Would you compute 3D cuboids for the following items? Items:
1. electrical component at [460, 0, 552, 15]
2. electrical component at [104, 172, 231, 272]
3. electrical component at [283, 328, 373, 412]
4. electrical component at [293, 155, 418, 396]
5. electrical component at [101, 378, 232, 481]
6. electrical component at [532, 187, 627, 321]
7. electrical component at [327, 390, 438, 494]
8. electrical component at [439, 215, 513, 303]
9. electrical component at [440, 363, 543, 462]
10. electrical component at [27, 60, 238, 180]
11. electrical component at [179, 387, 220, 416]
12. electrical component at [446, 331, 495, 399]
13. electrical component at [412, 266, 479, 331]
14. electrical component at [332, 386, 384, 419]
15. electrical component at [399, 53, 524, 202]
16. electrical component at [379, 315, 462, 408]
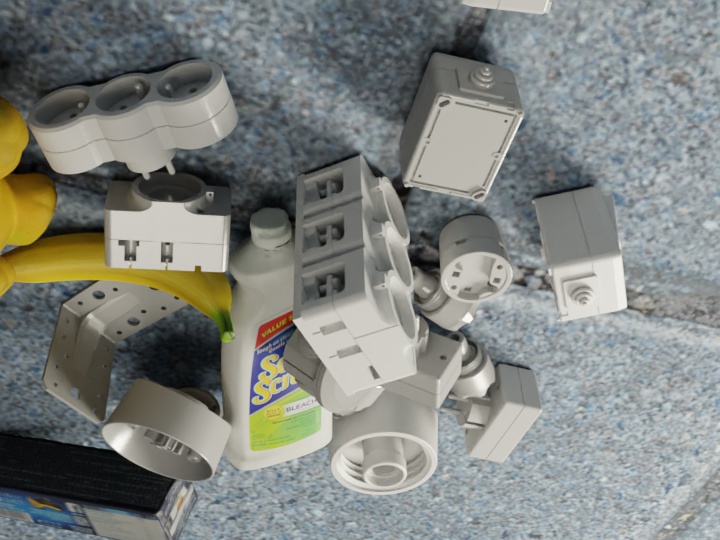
[{"bbox_3d":[0.084,-0.195,0.630,0.061,0.096,0.061,5,134,-7],"label":"electrical component"},{"bbox_3d":[-0.141,-0.036,0.795,0.089,0.050,0.055,2,120,-8],"label":"electrical component"},{"bbox_3d":[-0.017,0.067,0.844,0.080,0.051,0.080,-34,140,-34],"label":"electrical component"},{"bbox_3d":[0.000,0.000,0.777,0.062,0.150,0.089,-18,132,16],"label":"electrical component"},{"bbox_3d":[-0.158,0.134,0.888,0.099,0.064,0.099,24,162,8],"label":"electrical component"},{"bbox_3d":[0.171,-0.009,0.815,0.061,0.096,0.061,-12,133,8],"label":"electrical component"},{"bbox_3d":[0.021,0.167,1.001,0.108,0.060,0.108,-2,134,-2],"label":"electrical component"},{"bbox_3d":[0.089,-0.010,0.844,0.055,0.047,0.055,-2,134,-2],"label":"electrical component"},{"bbox_3d":[0.111,0.127,0.977,0.076,0.047,0.083,14,132,-15],"label":"electrical component"},{"bbox_3d":[-0.151,-0.093,0.748,0.138,0.052,0.073,-11,134,7],"label":"electrical component"},{"bbox_3d":[-0.154,0.139,0.971,0.055,0.055,0.047,8,129,-11],"label":"electrical component"},{"bbox_3d":[0.091,0.079,0.933,0.043,0.043,0.062,-16,132,12],"label":"electrical component"},{"bbox_3d":[0.063,0.019,0.873,0.062,0.043,0.043,33,124,-29],"label":"electrical component"},{"bbox_3d":[-0.004,0.105,0.955,0.040,0.040,0.078,20,130,-21],"label":"electrical component"},{"bbox_3d":[0.070,-0.105,0.741,0.062,0.061,0.096,10,133,-12],"label":"electrical component"},{"bbox_3d":[0.038,0.061,0.887,0.083,0.047,0.075,19,137,21],"label":"electrical component"}]
